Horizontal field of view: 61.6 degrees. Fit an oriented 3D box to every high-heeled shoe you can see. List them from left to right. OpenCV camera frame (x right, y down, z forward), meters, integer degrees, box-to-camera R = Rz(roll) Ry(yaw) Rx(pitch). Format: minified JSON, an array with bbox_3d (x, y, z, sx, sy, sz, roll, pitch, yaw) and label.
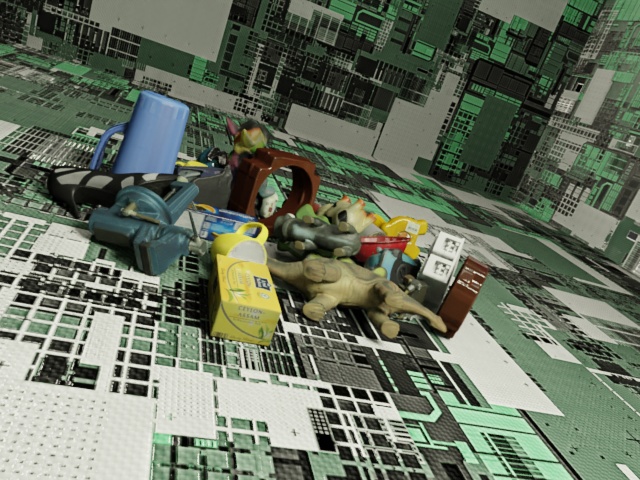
[{"bbox_3d":[-0.413,-0.120,1.086,0.249,0.086,0.145,-19,56,-22],"label":"high-heeled shoe"}]

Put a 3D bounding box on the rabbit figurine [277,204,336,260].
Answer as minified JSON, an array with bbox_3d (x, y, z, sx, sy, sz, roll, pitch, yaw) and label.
[{"bbox_3d":[-0.003,-0.004,1.242,0.159,0.121,0.170,25,3,3],"label":"rabbit figurine"}]

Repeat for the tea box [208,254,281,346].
[{"bbox_3d":[-0.129,0.094,0.878,0.098,0.068,0.170,13,18,-20],"label":"tea box"}]

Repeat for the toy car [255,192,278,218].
[{"bbox_3d":[-0.160,-0.120,1.471,0.056,0.073,0.202,9,21,-22],"label":"toy car"}]

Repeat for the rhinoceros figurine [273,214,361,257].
[{"bbox_3d":[-0.009,-0.014,1.098,0.191,0.073,0.112,11,6,19],"label":"rhinoceros figurine"}]

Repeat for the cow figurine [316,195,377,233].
[{"bbox_3d":[0.042,-0.048,1.337,0.085,0.127,0.195,54,-12,-22],"label":"cow figurine"}]

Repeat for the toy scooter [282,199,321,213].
[{"bbox_3d":[-0.012,-0.073,1.501,0.184,0.075,0.135,22,10,8],"label":"toy scooter"}]

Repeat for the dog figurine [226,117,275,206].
[{"bbox_3d":[-0.198,-0.186,1.306,0.191,0.219,0.109,-34,52,-19],"label":"dog figurine"}]

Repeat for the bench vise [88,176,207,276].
[{"bbox_3d":[-0.286,-0.046,0.984,0.224,0.128,0.241,3,36,19],"label":"bench vise"}]

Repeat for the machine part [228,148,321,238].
[{"bbox_3d":[-0.109,-0.112,1.291,0.201,0.200,0.087,1,24,-46],"label":"machine part"}]

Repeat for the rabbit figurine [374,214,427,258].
[{"bbox_3d":[0.210,-0.013,1.549,0.162,0.121,0.173,10,4,-4],"label":"rabbit figurine"}]

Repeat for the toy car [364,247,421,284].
[{"bbox_3d":[0.152,0.071,1.208,0.103,0.109,0.161,12,-1,40],"label":"toy car"}]

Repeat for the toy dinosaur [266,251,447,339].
[{"bbox_3d":[0.019,0.083,1.037,0.472,0.105,0.198,20,10,6],"label":"toy dinosaur"}]

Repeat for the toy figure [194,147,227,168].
[{"bbox_3d":[-0.294,-0.196,1.430,0.089,0.180,0.082,-43,100,-33],"label":"toy figure"}]

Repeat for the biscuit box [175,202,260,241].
[{"bbox_3d":[-0.234,-0.036,1.161,0.202,0.059,0.063,13,19,-22],"label":"biscuit box"}]

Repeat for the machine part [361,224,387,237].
[{"bbox_3d":[0.115,-0.023,1.482,0.079,0.079,0.243,10,19,-31],"label":"machine part"}]

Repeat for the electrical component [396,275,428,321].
[{"bbox_3d":[0.186,0.120,1.108,0.078,0.102,0.045,-1,30,-28],"label":"electrical component"}]

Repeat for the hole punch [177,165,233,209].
[{"bbox_3d":[-0.272,-0.112,1.243,0.116,0.142,0.092,-13,32,-41],"label":"hole punch"}]

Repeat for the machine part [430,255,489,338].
[{"bbox_3d":[0.291,0.118,1.110,0.056,0.179,0.179,28,19,14],"label":"machine part"}]
